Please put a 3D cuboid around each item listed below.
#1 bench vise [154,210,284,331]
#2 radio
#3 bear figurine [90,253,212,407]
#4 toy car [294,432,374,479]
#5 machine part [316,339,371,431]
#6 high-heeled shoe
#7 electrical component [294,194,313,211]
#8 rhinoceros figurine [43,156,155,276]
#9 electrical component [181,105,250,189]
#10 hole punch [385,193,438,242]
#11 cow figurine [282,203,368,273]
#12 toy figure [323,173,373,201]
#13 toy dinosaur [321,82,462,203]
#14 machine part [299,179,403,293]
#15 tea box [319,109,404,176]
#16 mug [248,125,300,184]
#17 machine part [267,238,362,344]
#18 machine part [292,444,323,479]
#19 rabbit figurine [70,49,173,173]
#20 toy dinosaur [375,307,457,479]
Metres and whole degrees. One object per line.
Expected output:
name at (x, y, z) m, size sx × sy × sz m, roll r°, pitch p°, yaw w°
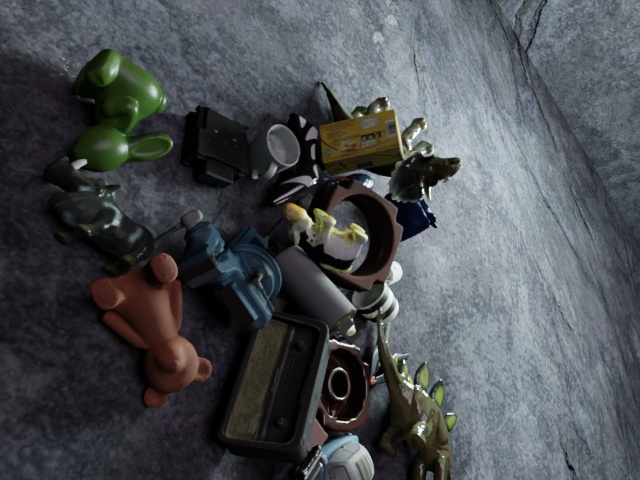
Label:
bench vise at (-0.144, 0.030, 0.906) m, size 0.223 × 0.129 × 0.241 m, roll 47°, pitch 24°, yaw -9°
radio at (-0.065, 0.235, 0.875) m, size 0.073 × 0.131 × 0.229 m, roll 81°, pitch 20°, yaw -54°
bear figurine at (-0.232, 0.133, 0.761) m, size 0.120 × 0.132 × 0.195 m, roll -22°, pitch 86°, yaw -21°
toy car at (0.041, 0.408, 0.944) m, size 0.161 × 0.103 × 0.109 m, roll -16°, pitch 87°, yaw -47°
machine part at (0.025, 0.276, 1.018) m, size 0.179 × 0.056 × 0.179 m, roll 20°, pitch 61°, yaw -41°
high-heeled shoe at (-0.065, -0.169, 1.094) m, size 0.145 × 0.086 × 0.249 m, roll 57°, pitch 36°, yaw -11°
electrical component at (-0.024, -0.061, 1.134) m, size 0.094 × 0.021 × 0.063 m, roll -35°, pitch 100°, yaw -48°
rhinoceros figurine at (-0.318, -0.036, 0.776) m, size 0.190 × 0.073 × 0.112 m, roll 48°, pitch 47°, yaw -22°
electrical component at (-0.188, -0.163, 0.979) m, size 0.115 × 0.058 × 0.134 m, roll 17°, pitch 62°, yaw -39°
hole punch at (0.202, -0.060, 1.308) m, size 0.092 × 0.116 × 0.142 m, roll -42°, pitch 104°, yaw -39°
cow figurine at (-0.003, -0.004, 0.986) m, size 0.167 × 0.098 × 0.068 m, roll 21°, pitch 14°, yaw -15°
toy figure at (0.063, -0.118, 1.221) m, size 0.154 × 0.064 × 0.057 m, roll -17°, pitch 113°, yaw -47°
toy dinosaur at (0.132, -0.218, 1.248) m, size 0.405 × 0.131 × 0.192 m, roll 27°, pitch 65°, yaw 16°
machine part at (0.062, -0.007, 1.116) m, size 0.201 × 0.087 × 0.201 m, roll 29°, pitch 74°, yaw -29°
tea box at (0.089, -0.209, 1.163) m, size 0.068 × 0.170 × 0.098 m, roll 49°, pitch 35°, yaw -64°
mug at (-0.103, -0.152, 1.026) m, size 0.080 × 0.107 × 0.109 m, roll 27°, pitch 60°, yaw -35°
machine part at (-0.016, 0.093, 0.985) m, size 0.243 × 0.079 × 0.079 m, roll 48°, pitch 38°, yaw 18°
machine part at (-0.029, 0.397, 0.860) m, size 0.039 × 0.138 × 0.084 m, roll 21°, pitch 25°, yaw 9°
rabbit figurine at (-0.318, -0.176, 0.832) m, size 0.159 × 0.121 × 0.170 m, roll 30°, pitch 72°, yaw -43°
toy dinosaur at (0.198, 0.365, 1.121) m, size 0.470 × 0.105 × 0.198 m, roll 65°, pitch 33°, yaw -22°
